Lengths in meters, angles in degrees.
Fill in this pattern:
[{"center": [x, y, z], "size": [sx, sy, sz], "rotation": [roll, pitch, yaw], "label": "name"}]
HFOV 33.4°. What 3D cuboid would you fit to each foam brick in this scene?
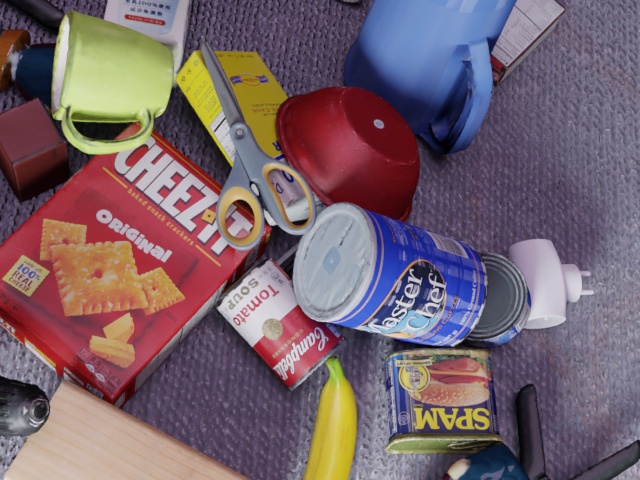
[{"center": [-0.260, -0.080, 0.956], "size": [0.053, 0.078, 0.051], "rotation": [-28, 75, -21], "label": "foam brick"}]

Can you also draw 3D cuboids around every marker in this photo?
[{"center": [-0.007, 0.001, 1.006], "size": [0.020, 0.020, 0.121], "rotation": [45, 68, 7], "label": "marker"}]

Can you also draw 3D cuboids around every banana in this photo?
[{"center": [-0.003, 0.200, 0.907], "size": [0.037, 0.069, 0.198], "rotation": [3, 73, 36], "label": "banana"}]

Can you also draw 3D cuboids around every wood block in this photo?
[{"center": [-0.138, 0.207, 0.861], "size": [0.206, 0.091, 0.090], "rotation": [28, 66, 1], "label": "wood block"}]

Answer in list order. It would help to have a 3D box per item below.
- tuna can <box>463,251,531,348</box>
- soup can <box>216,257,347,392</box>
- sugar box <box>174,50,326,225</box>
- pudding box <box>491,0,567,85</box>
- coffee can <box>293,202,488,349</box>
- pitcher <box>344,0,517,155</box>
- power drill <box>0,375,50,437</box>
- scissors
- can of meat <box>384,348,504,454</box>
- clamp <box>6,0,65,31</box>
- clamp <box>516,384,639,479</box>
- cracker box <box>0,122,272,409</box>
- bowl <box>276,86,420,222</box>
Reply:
[{"center": [0.152, 0.056, 0.990], "size": [0.086, 0.033, 0.086], "rotation": [-7, 68, 17], "label": "tuna can"}, {"center": [-0.035, 0.074, 0.942], "size": [0.068, 0.069, 0.102], "rotation": [-41, 85, -22], "label": "soup can"}, {"center": [-0.052, -0.099, 0.993], "size": [0.093, 0.048, 0.176], "rotation": [-13, 61, -52], "label": "sugar box"}, {"center": [0.191, -0.231, 1.126], "size": [0.090, 0.039, 0.113], "rotation": [43, 69, 6], "label": "pudding box"}, {"center": [0.062, 0.034, 0.932], "size": [0.140, 0.103, 0.103], "rotation": [17, 63, -36], "label": "coffee can"}, {"center": [0.113, -0.197, 0.984], "size": [0.149, 0.243, 0.145], "rotation": [27, 67, 1], "label": "pitcher"}, {"center": [-0.289, 0.189, 0.807], "size": [0.057, 0.185, 0.187], "rotation": [36, 61, -42], "label": "power drill"}, {"center": [-0.080, -0.075, 0.935], "size": [0.096, 0.016, 0.202], "rotation": [-39, 73, 1], "label": "scissors"}, {"center": [0.108, 0.144, 0.954], "size": [0.102, 0.057, 0.084], "rotation": [2, 67, -10], "label": "can of meat"}, {"center": [-0.336, -0.294, 1.045], "size": [0.210, 0.036, 0.164], "rotation": [9, 67, -8], "label": "clamp"}, {"center": [0.213, 0.224, 0.950], "size": [0.120, 0.039, 0.171], "rotation": [17, 71, 13], "label": "clamp"}, {"center": [-0.172, 0.021, 0.937], "size": [0.164, 0.072, 0.213], "rotation": [40, 66, 5], "label": "cracker box"}, {"center": [0.039, -0.089, 0.989], "size": [0.162, 0.055, 0.162], "rotation": [28, 38, -25], "label": "bowl"}]
